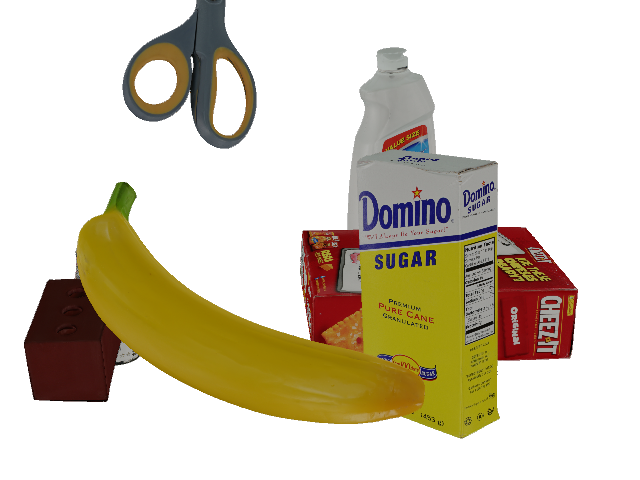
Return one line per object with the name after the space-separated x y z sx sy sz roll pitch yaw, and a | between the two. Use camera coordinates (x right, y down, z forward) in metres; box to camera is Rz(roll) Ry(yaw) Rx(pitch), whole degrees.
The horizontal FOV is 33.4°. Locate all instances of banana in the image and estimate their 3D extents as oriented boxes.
-0.048 0.035 0.484 0.198 0.069 0.037 33 -25 24 | banana

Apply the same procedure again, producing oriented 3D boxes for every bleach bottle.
0.070 -0.071 1.100 0.102 0.251 0.068 -10 22 -16 | bleach bottle

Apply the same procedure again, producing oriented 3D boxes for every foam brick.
-0.171 0.069 0.749 0.053 0.051 0.078 0 31 -1 | foam brick

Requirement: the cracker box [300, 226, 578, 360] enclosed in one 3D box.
0.093 0.046 0.925 0.213 0.072 0.164 -1 19 -4 | cracker box

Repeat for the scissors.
-0.091 -0.154 0.714 0.096 0.202 0.016 -4 -18 -21 | scissors

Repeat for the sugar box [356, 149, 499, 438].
0.070 0.032 0.705 0.048 0.176 0.094 -18 20 -40 | sugar box

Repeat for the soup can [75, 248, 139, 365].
-0.197 0.058 1.000 0.068 0.102 0.068 6 21 -3 | soup can
